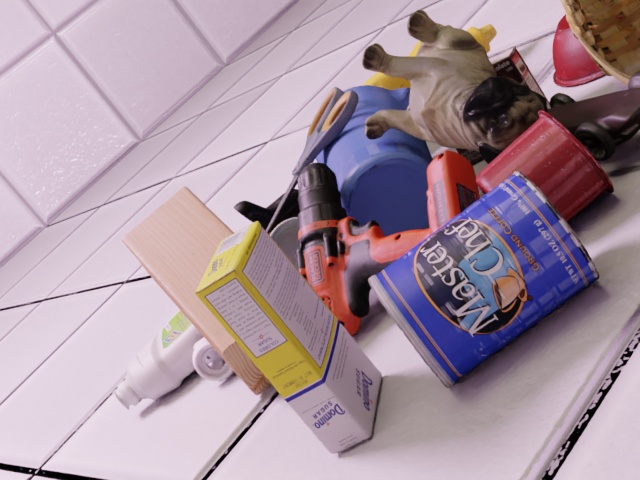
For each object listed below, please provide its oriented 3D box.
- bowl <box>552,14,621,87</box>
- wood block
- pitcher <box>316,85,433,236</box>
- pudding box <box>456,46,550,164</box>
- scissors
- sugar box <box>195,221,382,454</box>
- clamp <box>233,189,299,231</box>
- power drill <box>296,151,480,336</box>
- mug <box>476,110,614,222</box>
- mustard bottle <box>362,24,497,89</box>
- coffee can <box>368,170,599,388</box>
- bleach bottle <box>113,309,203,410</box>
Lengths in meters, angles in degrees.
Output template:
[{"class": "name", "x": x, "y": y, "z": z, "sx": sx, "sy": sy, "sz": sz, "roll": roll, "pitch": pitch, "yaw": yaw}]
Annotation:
[{"class": "bowl", "x": 0.320, "y": -0.242, "z": 1.201, "sx": 0.162, "sy": 0.055, "sz": 0.162, "roll": -34, "pitch": 18, "yaw": 12}, {"class": "wood block", "x": -0.101, "y": 0.047, "z": 1.077, "sx": 0.090, "sy": 0.090, "sz": 0.206, "roll": -41, "pitch": 49, "yaw": -9}, {"class": "pitcher", "x": 0.058, "y": -0.072, "z": 1.187, "sx": 0.145, "sy": 0.149, "sz": 0.243, "roll": -3, "pitch": 22, "yaw": -3}, {"class": "pudding box", "x": 0.185, "y": -0.145, "z": 1.161, "sx": 0.114, "sy": 0.090, "sz": 0.039, "roll": -27, "pitch": 18, "yaw": 31}, {"class": "scissors", "x": -0.009, "y": -0.087, "z": 1.164, "sx": 0.096, "sy": 0.016, "sz": 0.201, "roll": -22, "pitch": 42, "yaw": 61}, {"class": "sugar box", "x": -0.021, "y": 0.077, "z": 0.847, "sx": 0.048, "sy": 0.176, "sz": 0.093, "roll": -29, "pitch": 18, "yaw": 21}, {"class": "clamp", "x": -0.066, "y": -0.020, "z": 1.339, "sx": 0.209, "sy": 0.036, "sz": 0.165, "roll": -35, "pitch": -19, "yaw": -42}, {"class": "power drill", "x": 0.059, "y": -0.014, "z": 0.998, "sx": 0.188, "sy": 0.057, "sz": 0.184, "roll": -24, "pitch": 64, "yaw": 34}, {"class": "mug", "x": 0.190, "y": -0.048, "z": 0.919, "sx": 0.081, "sy": 0.093, "sz": 0.117, "roll": -42, "pitch": -13, "yaw": 5}, {"class": "mustard bottle", "x": 0.155, "y": -0.221, "z": 1.413, "sx": 0.191, "sy": 0.096, "sz": 0.058, "roll": -38, "pitch": 16, "yaw": -2}, {"class": "coffee can", "x": 0.122, "y": 0.030, "z": 0.806, "sx": 0.140, "sy": 0.102, "sz": 0.103, "roll": -37, "pitch": 17, "yaw": 3}, {"class": "bleach bottle", "x": -0.135, "y": 0.098, "z": 1.227, "sx": 0.250, "sy": 0.068, "sz": 0.103, "roll": -42, "pitch": 20, "yaw": -6}]
